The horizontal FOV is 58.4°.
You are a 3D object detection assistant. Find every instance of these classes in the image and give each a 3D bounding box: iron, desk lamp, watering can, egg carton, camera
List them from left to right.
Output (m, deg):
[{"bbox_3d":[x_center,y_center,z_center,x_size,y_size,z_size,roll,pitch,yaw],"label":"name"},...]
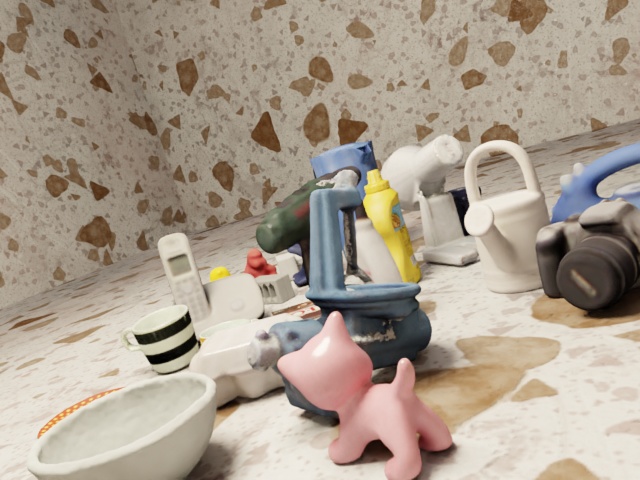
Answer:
[{"bbox_3d":[-0.077,0.140,0.678,0.150,0.069,0.107,-16,9,4],"label":"egg carton"},{"bbox_3d":[0.210,-0.074,1.015,0.118,0.213,0.202,-20,9,-20],"label":"desk lamp"},{"bbox_3d":[0.247,-0.034,0.752,0.100,0.194,0.173,-14,9,19],"label":"watering can"},{"bbox_3d":[0.301,0.017,0.638,0.137,0.101,0.142,-24,12,-42],"label":"camera"},{"bbox_3d":[0.424,-0.065,0.789,0.257,0.141,0.119,-12,10,26],"label":"iron"}]

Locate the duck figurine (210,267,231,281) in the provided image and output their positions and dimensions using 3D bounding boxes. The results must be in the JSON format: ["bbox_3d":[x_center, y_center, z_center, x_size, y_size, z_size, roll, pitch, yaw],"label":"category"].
[{"bbox_3d":[-0.186,0.095,1.117,0.078,0.086,0.104,-19,9,-17],"label":"duck figurine"}]

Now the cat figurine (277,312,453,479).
[{"bbox_3d":[0.029,0.117,0.460,0.127,0.118,0.067,-8,13,46],"label":"cat figurine"}]

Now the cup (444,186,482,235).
[{"bbox_3d":[0.283,-0.051,1.125,0.091,0.095,0.118,-16,9,4],"label":"cup"}]

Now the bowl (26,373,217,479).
[{"bbox_3d":[-0.165,0.189,0.515,0.167,0.075,0.167,-16,9,3],"label":"bowl"}]

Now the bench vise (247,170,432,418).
[{"bbox_3d":[0.020,0.049,0.568,0.121,0.220,0.208,-10,11,36],"label":"bench vise"}]

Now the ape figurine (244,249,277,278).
[{"bbox_3d":[-0.129,0.063,1.192,0.078,0.092,0.076,-19,9,-16],"label":"ape figurine"}]

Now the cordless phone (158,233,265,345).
[{"bbox_3d":[-0.182,0.068,0.948,0.148,0.185,0.094,-19,9,-15],"label":"cordless phone"}]

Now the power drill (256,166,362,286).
[{"bbox_3d":[0.008,0.003,0.920,0.230,0.208,0.075,-24,12,-41],"label":"power drill"}]

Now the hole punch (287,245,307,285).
[{"bbox_3d":[-0.018,0.034,1.172,0.101,0.091,0.108,-18,9,-7],"label":"hole punch"}]

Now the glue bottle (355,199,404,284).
[{"bbox_3d":[0.072,0.028,0.760,0.037,0.173,0.078,-20,10,-23],"label":"glue bottle"}]
